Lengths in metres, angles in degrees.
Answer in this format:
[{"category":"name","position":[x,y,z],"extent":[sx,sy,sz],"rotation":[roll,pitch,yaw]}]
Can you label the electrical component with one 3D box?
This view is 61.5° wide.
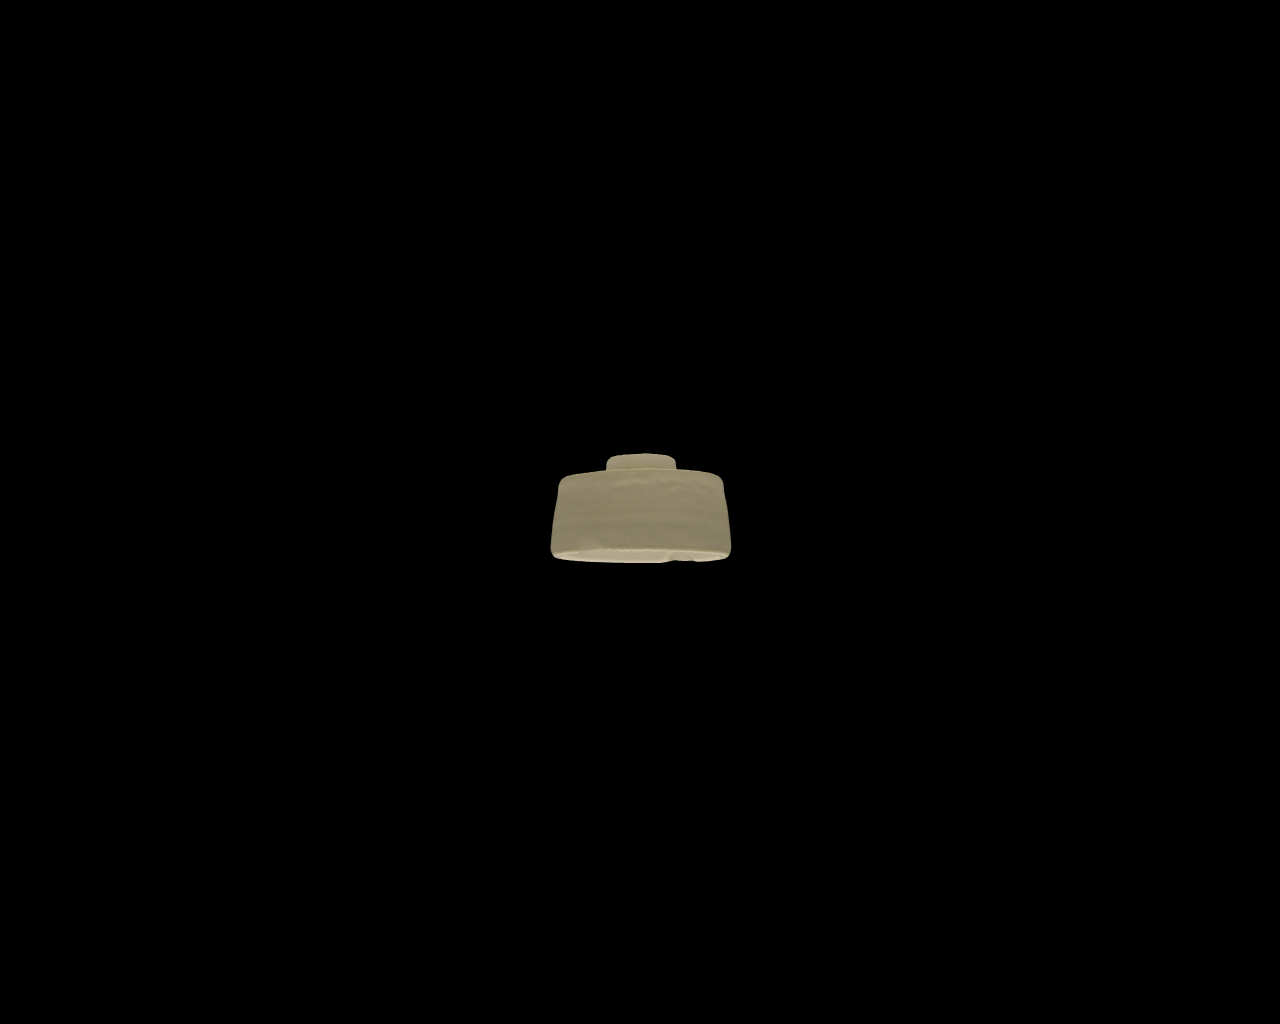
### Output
[{"category":"electrical component","position":[0.001,-0.003,0.650],"extent":[0.108,0.060,0.108],"rotation":[0,-6,0]}]
